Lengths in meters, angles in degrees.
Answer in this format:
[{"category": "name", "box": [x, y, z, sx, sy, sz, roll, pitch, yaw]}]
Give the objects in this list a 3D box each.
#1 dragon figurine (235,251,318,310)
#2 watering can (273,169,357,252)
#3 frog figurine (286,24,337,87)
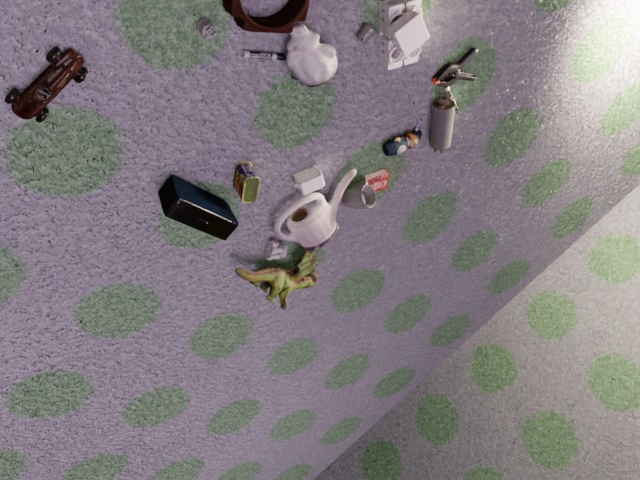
[{"category": "dragon figurine", "box": [-0.123, 0.116, 1.873, 0.243, 0.124, 0.403, -42, 149, -1]}, {"category": "watering can", "box": [0.005, -0.089, 1.773, 0.348, 0.106, 0.220, -33, 139, -3]}, {"category": "frog figurine", "box": [-0.024, -0.495, 1.373, 0.137, 0.125, 0.156, -8, 148, 0]}]
